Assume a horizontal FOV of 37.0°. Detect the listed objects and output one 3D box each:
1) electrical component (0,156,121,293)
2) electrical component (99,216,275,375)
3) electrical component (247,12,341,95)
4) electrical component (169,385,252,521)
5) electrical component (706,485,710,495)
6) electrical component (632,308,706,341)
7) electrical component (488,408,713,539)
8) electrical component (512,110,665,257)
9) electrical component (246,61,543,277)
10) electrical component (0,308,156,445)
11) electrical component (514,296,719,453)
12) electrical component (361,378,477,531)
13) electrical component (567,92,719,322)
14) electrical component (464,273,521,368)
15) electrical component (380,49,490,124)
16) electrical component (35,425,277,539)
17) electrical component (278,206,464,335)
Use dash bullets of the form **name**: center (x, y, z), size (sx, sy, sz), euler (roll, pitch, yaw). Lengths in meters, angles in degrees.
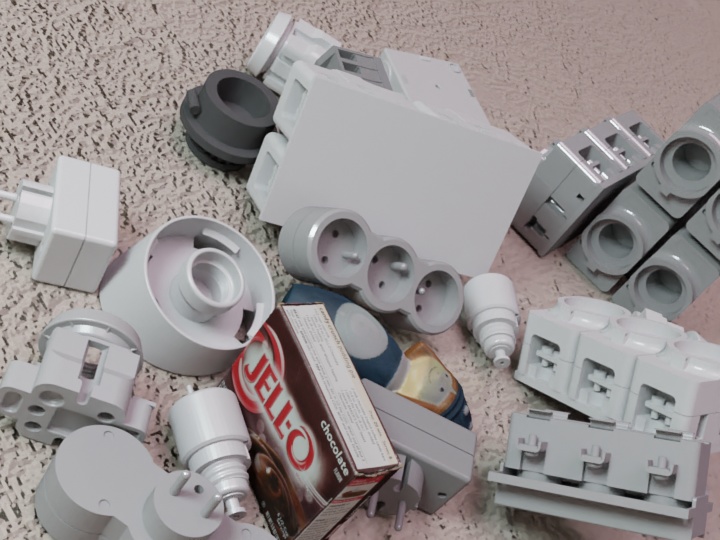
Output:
- **electrical component**: center (-0.189, -0.032, 0.646), size (0.077, 0.047, 0.065), euler (14, 44, -24)
- **electrical component**: center (-0.105, 0.016, 0.666), size (0.099, 0.064, 0.099), euler (21, 53, -30)
- **electrical component**: center (-0.055, -0.173, 0.879), size (0.057, 0.058, 0.078), euler (30, 39, -12)
- **electrical component**: center (-0.080, 0.102, 0.598), size (0.040, 0.040, 0.078), euler (3, 50, -35)
- **electrical component**: center (0.215, 0.137, 0.780), size (0.077, 0.044, 0.079), euler (45, 39, 11)
- **electrical component**: center (0.249, 0.067, 0.875), size (0.055, 0.048, 0.066), euler (20, 41, -8)
- **electrical component**: center (0.152, 0.125, 0.671), size (0.079, 0.121, 0.063), euler (17, 80, -61)
- **electrical component**: center (0.200, -0.082, 0.950), size (0.061, 0.089, 0.150), euler (48, 40, 14)
- **electrical component**: center (0.023, -0.072, 0.785), size (0.186, 0.105, 0.060), euler (15, 19, -25)
- **electrical component**: center (-0.149, 0.058, 0.577), size (0.078, 0.058, 0.057), euler (22, 43, -17)
- **electrical component**: center (0.197, 0.070, 0.759), size (0.089, 0.061, 0.150), euler (-1, 17, -38)
- **electrical component**: center (0.020, 0.121, 0.648), size (0.083, 0.047, 0.075), euler (28, 43, -12)
- **electrical component**: center (0.268, -0.042, 0.885), size (0.105, 0.186, 0.060), euler (46, 40, 11)
- **electrical component**: center (0.099, 0.038, 0.795), size (0.040, 0.040, 0.078), euler (17, 43, -22)
- **electrical component**: center (0.057, -0.143, 0.938), size (0.100, 0.048, 0.099), euler (4, 49, -33)
- **electrical component**: center (-0.092, 0.125, 0.538), size (0.138, 0.073, 0.052), euler (36, 39, -1)
- **electrical component**: center (0.000, 0.000, 0.745), size (0.138, 0.074, 0.052), euler (28, 79, -33)
